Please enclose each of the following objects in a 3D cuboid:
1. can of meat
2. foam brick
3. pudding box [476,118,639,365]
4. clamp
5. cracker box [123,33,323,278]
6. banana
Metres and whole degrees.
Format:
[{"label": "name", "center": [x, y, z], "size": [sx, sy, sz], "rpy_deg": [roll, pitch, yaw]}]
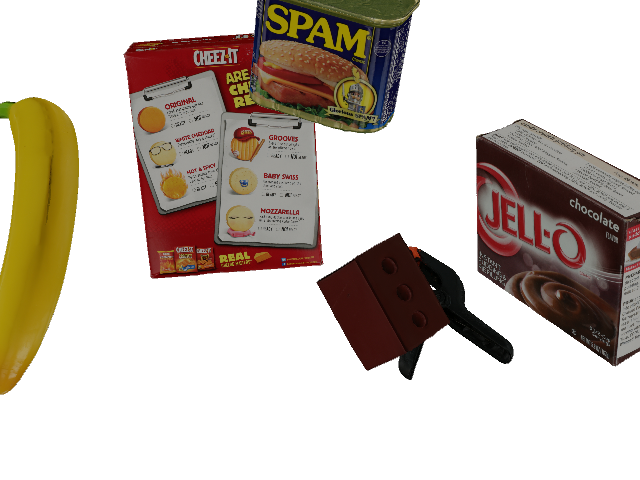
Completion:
[{"label": "can of meat", "center": [0.005, -0.123, 0.685], "size": [0.102, 0.084, 0.057], "rpy_deg": [19, 37, 14]}, {"label": "foam brick", "center": [0.046, 0.045, 0.775], "size": [0.052, 0.078, 0.051], "rpy_deg": [-28, -3, -43]}, {"label": "pudding box", "center": [0.129, -0.002, 0.561], "size": [0.039, 0.090, 0.114], "rpy_deg": [-25, 38, -25]}, {"label": "clamp", "center": [0.131, 0.074, 1.124], "size": [0.120, 0.171, 0.039], "rpy_deg": [3, -44, -10]}, {"label": "cracker box", "center": [-0.085, -0.079, 0.986], "size": [0.164, 0.214, 0.072], "rpy_deg": [-5, 20, -3]}, {"label": "banana", "center": [-0.168, -0.011, 0.624], "size": [0.037, 0.198, 0.070], "rpy_deg": [15, -34, -31]}]
